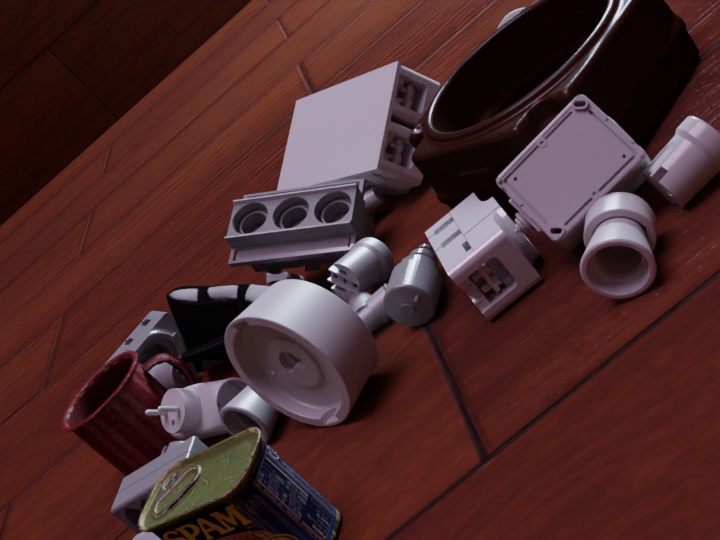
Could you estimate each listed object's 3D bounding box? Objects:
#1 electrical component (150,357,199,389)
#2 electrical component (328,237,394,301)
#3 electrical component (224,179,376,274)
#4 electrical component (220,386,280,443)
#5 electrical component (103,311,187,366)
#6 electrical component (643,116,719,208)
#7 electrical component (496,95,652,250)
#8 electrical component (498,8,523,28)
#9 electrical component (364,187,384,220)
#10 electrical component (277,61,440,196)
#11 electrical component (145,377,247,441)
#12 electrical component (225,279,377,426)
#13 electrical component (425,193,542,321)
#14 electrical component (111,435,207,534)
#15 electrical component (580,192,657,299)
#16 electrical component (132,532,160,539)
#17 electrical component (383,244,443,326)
[{"bbox_3d":[-0.188,0.107,1.040,0.065,0.044,0.044,-20,31,36],"label":"electrical component"},{"bbox_3d":[0.000,0.000,0.896,0.040,0.040,0.046,-19,13,46],"label":"electrical component"},{"bbox_3d":[-0.052,-0.035,0.979,0.121,0.063,0.078,-6,54,21],"label":"electrical component"},{"bbox_3d":[-0.076,0.102,0.856,0.044,0.044,0.065,-21,26,44],"label":"electrical component"},{"bbox_3d":[-0.215,0.090,1.103,0.089,0.050,0.056,-51,23,-19],"label":"electrical component"},{"bbox_3d":[0.208,-0.068,0.681,0.046,0.040,0.040,-47,21,6],"label":"electrical component"},{"bbox_3d":[0.141,-0.058,0.722,0.096,0.061,0.061,-46,-21,12],"label":"electrical component"},{"bbox_3d":[0.159,-0.213,1.012,0.078,0.058,0.057,-36,25,16],"label":"electrical component"},{"bbox_3d":[-0.007,-0.056,1.025,0.062,0.043,0.043,-32,24,23],"label":"electrical component"},{"bbox_3d":[-0.002,-0.127,1.068,0.186,0.060,0.105,-7,69,56],"label":"electrical component"},{"bbox_3d":[-0.139,0.117,0.893,0.077,0.079,0.043,-20,70,45],"label":"electrical component"},{"bbox_3d":[-0.038,0.056,0.791,0.108,0.108,0.060,-17,27,48],"label":"electrical component"},{"bbox_3d":[0.090,-0.014,0.768,0.056,0.050,0.089,-40,22,8],"label":"electrical component"},{"bbox_3d":[-0.143,0.161,0.850,0.083,0.047,0.075,-33,24,25],"label":"electrical component"},{"bbox_3d":[0.159,-0.016,0.660,0.045,0.045,0.055,-29,25,32],"label":"electrical component"},{"bbox_3d":[-0.139,0.201,0.775,0.079,0.043,0.077,-29,26,33],"label":"electrical component"},{"bbox_3d":[0.043,0.008,0.822,0.040,0.040,0.078,-28,26,33],"label":"electrical component"}]
